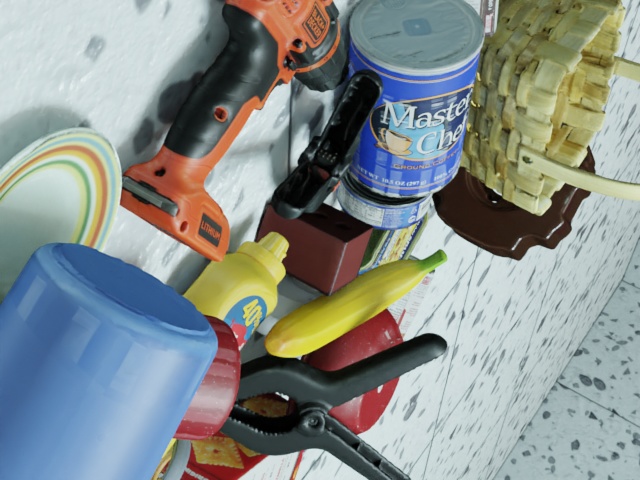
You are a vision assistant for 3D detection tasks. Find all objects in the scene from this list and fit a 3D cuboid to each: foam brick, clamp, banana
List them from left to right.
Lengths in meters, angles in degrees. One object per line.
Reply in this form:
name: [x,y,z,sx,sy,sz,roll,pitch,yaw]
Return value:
foam brick: [-0.006,0.001,0.868,0.052,0.078,0.051,-30,141,-57]
clamp: [-0.001,0.151,0.899,0.036,0.210,0.164,-92,-178,-65]
clamp: [0.010,-0.068,0.808,0.120,0.039,0.171,-51,180,3]
banana: [0.019,0.054,0.882,0.197,0.037,0.070,-28,164,-36]

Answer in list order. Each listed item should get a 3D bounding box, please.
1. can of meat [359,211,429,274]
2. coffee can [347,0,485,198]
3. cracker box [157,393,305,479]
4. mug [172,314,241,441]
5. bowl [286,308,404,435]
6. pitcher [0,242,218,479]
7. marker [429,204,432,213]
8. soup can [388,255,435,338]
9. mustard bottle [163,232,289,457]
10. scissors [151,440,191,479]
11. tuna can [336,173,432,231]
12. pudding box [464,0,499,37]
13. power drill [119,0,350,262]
can of meat: [0.055,-0.008,1.030,0.102,0.057,0.084,-61,158,-4]
coffee can: [0.071,-0.118,0.861,0.102,0.103,0.140,-48,155,-33]
cracker box: [-0.102,0.248,0.966,0.213,0.072,0.164,-26,138,-56]
mug: [-0.106,0.074,0.683,0.081,0.117,0.093,14,132,-33]
bowl: [0.033,0.122,0.971,0.161,0.055,0.162,-48,150,-40]
pitcher: [-0.164,0.124,0.556,0.243,0.145,0.149,-59,174,6]
marker: [0.093,-0.037,1.137,0.020,0.020,0.121,-65,160,10]
soup can: [0.073,0.063,1.148,0.102,0.069,0.068,-65,159,7]
mustard bottle: [-0.085,0.069,0.793,0.191,0.058,0.096,-53,162,-23]
scissors: [-0.098,0.130,0.833,0.201,0.016,0.096,-56,-158,-11]
tuna can: [0.058,-0.049,0.941,0.086,0.086,0.034,-45,155,-38]
pudding box: [0.127,-0.234,0.872,0.090,0.039,0.113,84,10,-50]
power drill: [-0.049,-0.082,0.692,0.187,0.057,0.184,-62,160,-4]
